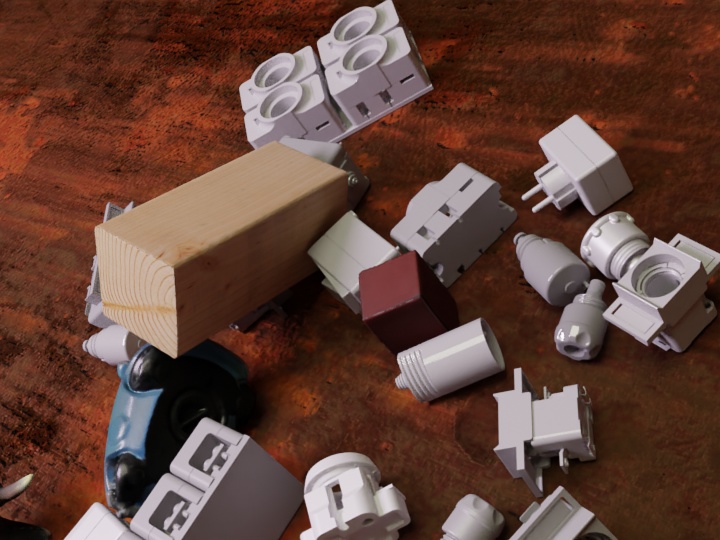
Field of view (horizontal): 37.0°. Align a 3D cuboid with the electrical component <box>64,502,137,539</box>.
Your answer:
[{"bbox_3d":[-0.212,0.243,0.854,0.061,0.061,0.096,25,71,45],"label":"electrical component"}]

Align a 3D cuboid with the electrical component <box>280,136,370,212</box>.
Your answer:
[{"bbox_3d":[-0.042,-0.081,1.018,0.096,0.061,0.061,13,62,41],"label":"electrical component"}]

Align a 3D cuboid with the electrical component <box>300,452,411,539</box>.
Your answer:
[{"bbox_3d":[-0.008,0.170,0.779,0.078,0.058,0.057,-29,46,10],"label":"electrical component"}]

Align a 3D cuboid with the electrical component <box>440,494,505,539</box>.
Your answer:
[{"bbox_3d":[0.069,0.184,0.729,0.035,0.035,0.061,26,74,46],"label":"electrical component"}]

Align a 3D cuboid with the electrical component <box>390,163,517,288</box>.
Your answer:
[{"bbox_3d":[0.077,-0.040,0.907,0.089,0.050,0.056,-45,42,-6],"label":"electrical component"}]

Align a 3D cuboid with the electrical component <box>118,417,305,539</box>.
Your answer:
[{"bbox_3d":[-0.121,0.199,0.808,0.062,0.089,0.150,16,65,43],"label":"electrical component"}]

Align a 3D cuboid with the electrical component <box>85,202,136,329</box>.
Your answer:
[{"bbox_3d":[-0.233,0.001,1.078,0.063,0.079,0.121,-39,36,34],"label":"electrical component"}]

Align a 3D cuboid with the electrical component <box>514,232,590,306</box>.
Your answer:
[{"bbox_3d":[0.145,-0.005,0.836,0.040,0.040,0.078,-39,42,0],"label":"electrical component"}]

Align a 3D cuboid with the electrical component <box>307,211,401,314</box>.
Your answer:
[{"bbox_3d":[0.000,0.000,0.917,0.061,0.061,0.096,-44,42,-5],"label":"electrical component"}]

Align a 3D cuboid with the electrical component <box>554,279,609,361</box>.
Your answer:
[{"bbox_3d":[0.167,0.034,0.791,0.035,0.035,0.061,3,54,37],"label":"electrical component"}]

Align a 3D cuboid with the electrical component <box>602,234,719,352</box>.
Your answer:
[{"bbox_3d":[0.215,0.020,0.748,0.081,0.063,0.042,-45,43,-7],"label":"electrical component"}]

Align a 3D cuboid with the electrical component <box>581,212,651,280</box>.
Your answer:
[{"bbox_3d":[0.199,-0.010,0.801,0.048,0.048,0.062,-39,48,0],"label":"electrical component"}]

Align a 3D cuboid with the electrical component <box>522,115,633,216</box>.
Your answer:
[{"bbox_3d":[0.168,-0.075,0.875,0.077,0.047,0.065,-35,42,4],"label":"electrical component"}]

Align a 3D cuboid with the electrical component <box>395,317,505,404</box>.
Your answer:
[{"bbox_3d":[0.065,0.072,0.823,0.081,0.043,0.043,-25,44,16],"label":"electrical component"}]

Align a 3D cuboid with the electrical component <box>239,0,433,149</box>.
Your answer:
[{"bbox_3d":[-0.030,-0.191,1.107,0.186,0.060,0.105,-27,43,13],"label":"electrical component"}]

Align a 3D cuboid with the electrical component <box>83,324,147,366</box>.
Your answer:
[{"bbox_3d":[-0.235,0.072,1.036,0.078,0.040,0.040,-4,52,32],"label":"electrical component"}]

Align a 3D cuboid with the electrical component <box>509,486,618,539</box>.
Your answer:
[{"bbox_3d":[0.103,0.201,0.663,0.121,0.078,0.063,-46,13,-8],"label":"electrical component"}]

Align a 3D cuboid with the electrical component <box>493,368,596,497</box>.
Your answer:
[{"bbox_3d":[0.129,0.110,0.746,0.064,0.042,0.081,-13,48,21],"label":"electrical component"}]

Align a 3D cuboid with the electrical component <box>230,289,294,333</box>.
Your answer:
[{"bbox_3d":[-0.104,0.020,0.990,0.064,0.042,0.081,-42,42,1],"label":"electrical component"}]
